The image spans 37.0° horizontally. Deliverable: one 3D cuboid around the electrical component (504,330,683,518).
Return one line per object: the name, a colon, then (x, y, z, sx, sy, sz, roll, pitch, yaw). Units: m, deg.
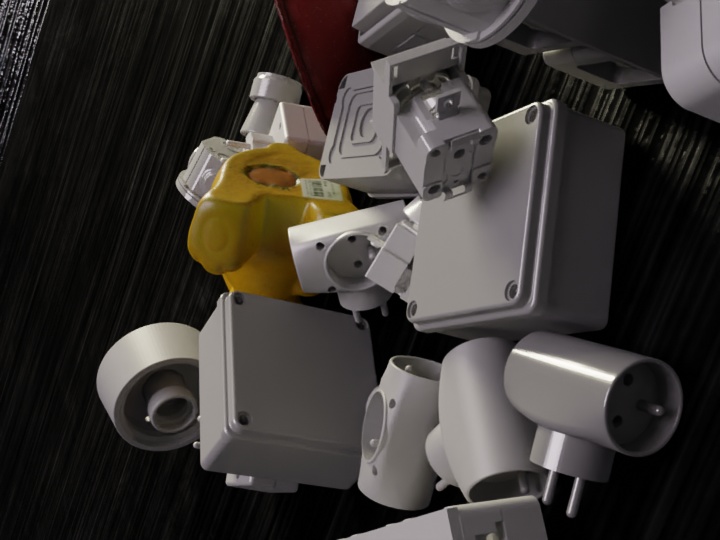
electrical component: (0.100, 0.072, 0.492, 0.077, 0.043, 0.079, 14, 89, 64)

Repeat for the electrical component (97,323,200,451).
electrical component: (-0.167, 0.107, 0.929, 0.108, 0.108, 0.060, -64, 34, 20)

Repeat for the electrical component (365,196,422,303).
electrical component: (0.039, -0.011, 0.645, 0.055, 0.066, 0.048, -59, -5, 13)

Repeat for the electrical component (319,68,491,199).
electrical component: (0.028, -0.088, 0.702, 0.113, 0.057, 0.078, 7, 83, 63)

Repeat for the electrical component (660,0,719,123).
electrical component: (0.166, -0.116, 0.451, 0.059, 0.054, 0.095, -28, 53, 56)

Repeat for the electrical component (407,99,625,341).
electrical component: (0.080, -0.021, 0.565, 0.109, 0.056, 0.108, -15, 63, 60)

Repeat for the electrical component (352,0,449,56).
electrical component: (0.037, -0.199, 0.738, 0.062, 0.061, 0.096, -22, 57, 58)

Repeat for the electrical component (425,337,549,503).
electrical component: (0.060, 0.088, 0.562, 0.079, 0.043, 0.077, -50, 36, 41)

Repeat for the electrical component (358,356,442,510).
electrical component: (0.025, 0.088, 0.629, 0.079, 0.044, 0.077, -129, 51, -72)

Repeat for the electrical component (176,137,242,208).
electrical component: (-0.118, -0.078, 0.957, 0.051, 0.080, 0.080, -59, 30, 19)

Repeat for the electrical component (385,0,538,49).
electrical component: (0.046, -0.140, 0.459, 0.080, 0.051, 0.080, -38, 45, 50)

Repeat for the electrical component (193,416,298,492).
electrical component: (-0.085, 0.124, 0.787, 0.047, 0.077, 0.065, -20, 59, 59)

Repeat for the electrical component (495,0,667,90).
electrical component: (0.120, -0.193, 0.523, 0.060, 0.105, 0.186, 10, 85, 63)

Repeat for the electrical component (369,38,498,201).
electrical component: (0.036, -0.073, 0.535, 0.081, 0.042, 0.063, 90, 157, -58)

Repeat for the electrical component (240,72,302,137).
electrical component: (-0.077, -0.141, 0.948, 0.045, 0.045, 0.055, 8, 83, 63)

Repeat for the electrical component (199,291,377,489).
electrical component: (-0.046, 0.079, 0.702, 0.056, 0.109, 0.108, -52, 34, 42)

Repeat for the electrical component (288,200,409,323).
electrical component: (0.000, 0.000, 0.701, 0.044, 0.077, 0.079, -102, -2, -60)

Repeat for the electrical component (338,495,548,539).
electrical component: (0.034, 0.171, 0.533, 0.150, 0.062, 0.089, -35, 61, 53)

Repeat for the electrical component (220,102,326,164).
electrical component: (-0.073, -0.089, 0.862, 0.047, 0.076, 0.083, -102, 27, -42)
